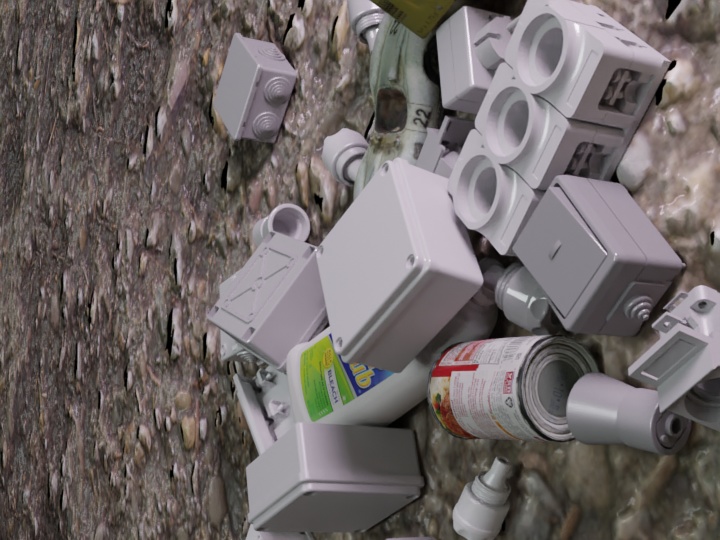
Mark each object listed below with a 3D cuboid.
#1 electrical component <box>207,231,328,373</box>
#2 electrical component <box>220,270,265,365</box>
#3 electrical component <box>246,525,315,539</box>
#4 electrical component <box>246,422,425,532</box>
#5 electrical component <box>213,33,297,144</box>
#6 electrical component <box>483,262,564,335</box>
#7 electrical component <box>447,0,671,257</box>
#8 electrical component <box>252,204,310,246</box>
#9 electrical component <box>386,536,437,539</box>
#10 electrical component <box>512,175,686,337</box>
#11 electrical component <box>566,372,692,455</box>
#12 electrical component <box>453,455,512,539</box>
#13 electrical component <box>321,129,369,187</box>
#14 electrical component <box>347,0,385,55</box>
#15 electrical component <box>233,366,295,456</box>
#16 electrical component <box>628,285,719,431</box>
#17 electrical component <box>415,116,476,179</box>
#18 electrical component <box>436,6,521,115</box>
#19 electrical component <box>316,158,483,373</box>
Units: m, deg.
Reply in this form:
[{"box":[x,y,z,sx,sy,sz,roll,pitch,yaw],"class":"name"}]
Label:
[{"box":[-0.074,0.027,0.989,0.108,0.056,0.109,-54,29,-9],"class":"electrical component"},{"box":[-0.107,0.045,1.097,0.100,0.048,0.099,-30,59,57],"class":"electrical component"},{"box":[-0.060,0.321,0.952,0.186,0.060,0.105,51,128,52],"class":"electrical component"},{"box":[-0.022,0.168,0.863,0.108,0.109,0.056,-46,44,48],"class":"electrical component"},{"box":[-0.112,-0.192,1.146,0.099,0.048,0.099,57,133,49],"class":"electrical component"},{"box":[0.109,0.015,0.710,0.062,0.043,0.043,29,111,41],"class":"electrical component"},{"box":[0.120,-0.092,0.700,0.089,0.062,0.150,58,134,48],"class":"electrical component"},{"box":[-0.082,-0.039,1.076,0.065,0.044,0.044,165,108,-64],"class":"electrical component"},{"box":[0.037,0.249,0.802,0.056,0.050,0.089,34,114,58],"class":"electrical component"},{"box":[0.142,-0.005,0.647,0.061,0.061,0.096,-63,35,33],"class":"electrical component"},{"box":[0.158,0.085,0.625,0.065,0.044,0.044,5,90,56],"class":"electrical component"},{"box":[0.088,0.156,0.743,0.035,0.035,0.061,49,125,52],"class":"electrical component"},{"box":[-0.006,-0.094,0.946,0.062,0.043,0.043,55,132,48],"class":"electrical component"},{"box":[0.013,-0.215,0.933,0.043,0.043,0.062,-39,53,52],"class":"electrical component"},{"box":[-0.061,0.141,0.981,0.063,0.079,0.121,-46,42,17],"class":"electrical component"},{"box":[0.184,0.046,0.557,0.042,0.081,0.063,-53,19,43],"class":"electrical component"},{"box":[0.073,-0.070,0.802,0.063,0.042,0.081,54,131,48],"class":"electrical component"},{"box":[0.096,-0.156,0.770,0.077,0.047,0.065,-29,61,56],"class":"electrical component"},{"box":[0.025,-0.002,0.757,0.108,0.056,0.108,-50,37,34],"class":"electrical component"}]
